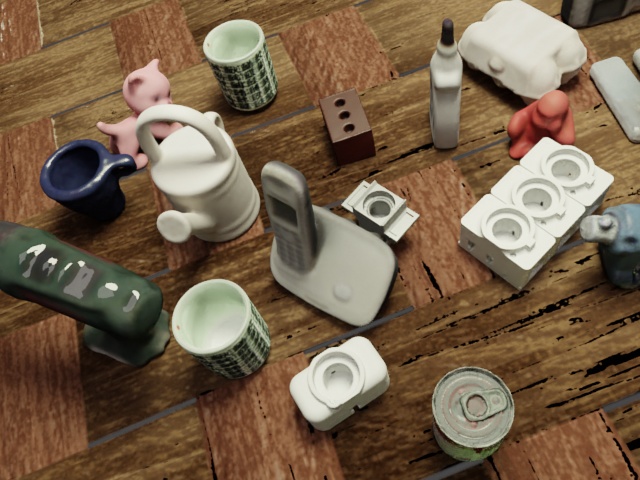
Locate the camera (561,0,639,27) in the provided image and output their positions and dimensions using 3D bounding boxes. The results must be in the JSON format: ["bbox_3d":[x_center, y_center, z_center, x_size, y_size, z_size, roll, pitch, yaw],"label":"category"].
[{"bbox_3d":[0.387,-0.380,0.771,0.143,0.101,0.136,-15,61,3],"label":"camera"}]

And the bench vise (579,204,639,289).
[{"bbox_3d":[0.360,-0.023,0.517,0.207,0.220,0.121,-22,60,-1],"label":"bench vise"}]

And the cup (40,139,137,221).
[{"bbox_3d":[-0.280,-0.071,0.736,0.117,0.095,0.091,-13,61,4],"label":"cup"}]

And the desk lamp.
[{"bbox_3d":[0.393,-0.194,0.606,0.118,0.214,0.203,-17,60,2],"label":"desk lamp"}]

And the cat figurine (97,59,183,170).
[{"bbox_3d":[-0.244,-0.177,0.772,0.067,0.118,0.128,38,75,26],"label":"cat figurine"}]

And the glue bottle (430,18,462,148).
[{"bbox_3d":[0.148,-0.187,0.672,0.037,0.173,0.078,-4,62,9],"label":"glue bottle"}]

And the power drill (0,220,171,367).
[{"bbox_3d":[-0.252,0.058,0.596,0.229,0.209,0.076,15,66,18],"label":"power drill"}]

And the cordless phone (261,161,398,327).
[{"bbox_3d":[0.005,0.002,0.591,0.147,0.185,0.094,25,69,22],"label":"cordless phone"}]

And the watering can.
[{"bbox_3d":[-0.140,-0.078,0.656,0.101,0.194,0.172,-18,60,1],"label":"watering can"}]

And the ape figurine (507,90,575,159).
[{"bbox_3d":[0.265,-0.138,0.670,0.076,0.092,0.077,-40,62,-11],"label":"ape figurine"}]

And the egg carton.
[{"bbox_3d":[0.258,-0.243,0.740,0.107,0.069,0.150,-41,63,-12],"label":"egg carton"}]
